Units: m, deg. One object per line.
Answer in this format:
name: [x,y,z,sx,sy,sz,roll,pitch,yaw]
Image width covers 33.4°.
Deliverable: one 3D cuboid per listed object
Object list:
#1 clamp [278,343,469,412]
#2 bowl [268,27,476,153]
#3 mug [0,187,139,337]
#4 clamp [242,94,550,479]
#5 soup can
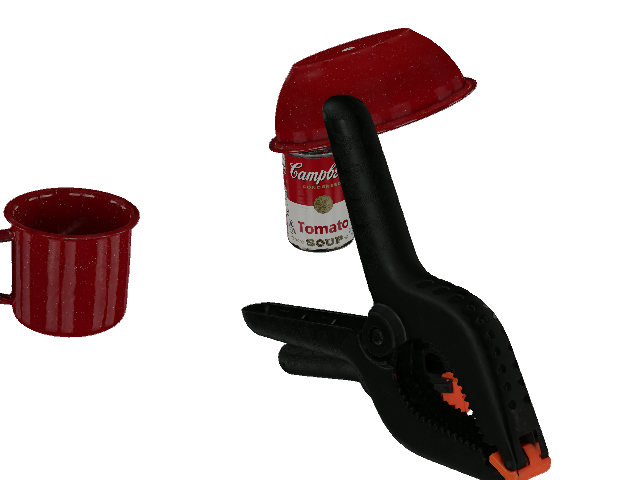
clamp: [0.045,0.095,0.811,0.120,0.039,0.172,-22,20,-17]
bowl: [0.030,-0.117,0.792,0.162,0.055,0.162,-17,15,4]
mug: [-0.188,0.017,0.755,0.117,0.081,0.093,-5,26,-27]
clamp: [0.041,0.035,0.547,0.036,0.165,0.210,-13,42,-39]
soup can: [-0.002,-0.048,1.023,0.068,0.102,0.068,-2,27,1]
